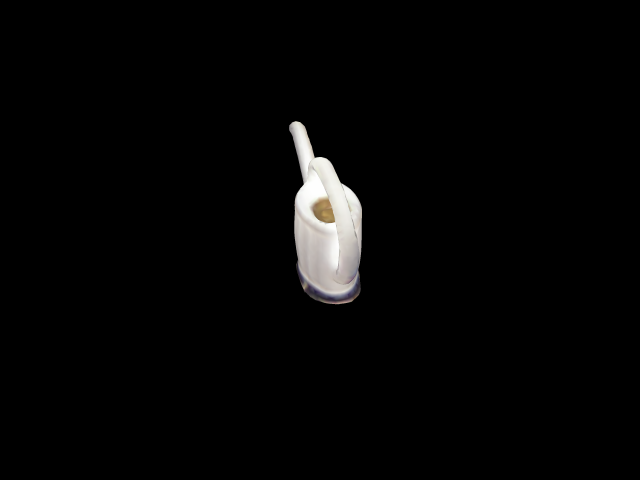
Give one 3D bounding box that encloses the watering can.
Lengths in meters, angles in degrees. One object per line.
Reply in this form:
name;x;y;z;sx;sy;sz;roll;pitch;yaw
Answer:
watering can;0.003;-0.043;0.850;0.104;0.219;0.355;-8;37;-11
